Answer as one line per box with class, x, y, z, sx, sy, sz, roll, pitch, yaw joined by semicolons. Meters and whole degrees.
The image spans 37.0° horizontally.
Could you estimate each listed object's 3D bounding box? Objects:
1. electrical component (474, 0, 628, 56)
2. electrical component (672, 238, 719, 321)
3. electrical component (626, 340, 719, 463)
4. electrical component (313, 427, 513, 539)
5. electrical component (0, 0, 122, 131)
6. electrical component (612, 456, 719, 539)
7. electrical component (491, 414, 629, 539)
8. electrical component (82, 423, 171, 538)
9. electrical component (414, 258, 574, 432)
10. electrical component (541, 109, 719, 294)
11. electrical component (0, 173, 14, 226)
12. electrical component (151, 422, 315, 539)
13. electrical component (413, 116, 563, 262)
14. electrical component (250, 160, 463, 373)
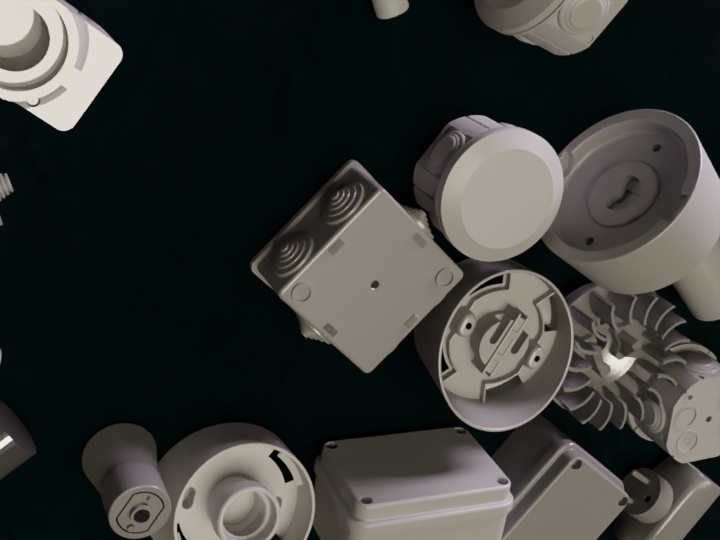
electrical component;0.105;-0.161;0.586;0.051;0.080;0.080;18;104;-35
electrical component;0.225;-0.009;0.726;0.043;0.043;0.081;-41;114;-3
electrical component;0.235;0.095;0.773;0.080;0.051;0.080;-10;116;-20
electrical component;0.032;0.147;0.689;0.113;0.078;0.057;-3;116;-23
electrical component;-0.163;-0.112;0.500;0.089;0.056;0.050;34;96;-32
electrical component;0.220;0.173;0.804;0.079;0.044;0.077;35;95;-32
electrical component;0.121;0.169;0.751;0.078;0.057;0.113;39;93;-32
electrical component;-0.131;0.122;0.612;0.044;0.065;0.044;-9;116;-20
electrical component;0.084;0.042;0.673;0.099;0.064;0.099;-8;115;-18
electrical component;0.169;-0.036;0.655;0.108;0.108;0.060;-49;128;3
electrical component;-0.210;-0.029;0.523;0.081;0.043;0.043;-21;119;-14
electrical component;-0.079;0.143;0.661;0.099;0.064;0.099;-5;101;-26
electrical component;0.075;-0.050;0.637;0.080;0.051;0.080;-9;116;-20
electrical component;0.000;0.000;0.627;0.099;0.048;0.100;-46;122;0
